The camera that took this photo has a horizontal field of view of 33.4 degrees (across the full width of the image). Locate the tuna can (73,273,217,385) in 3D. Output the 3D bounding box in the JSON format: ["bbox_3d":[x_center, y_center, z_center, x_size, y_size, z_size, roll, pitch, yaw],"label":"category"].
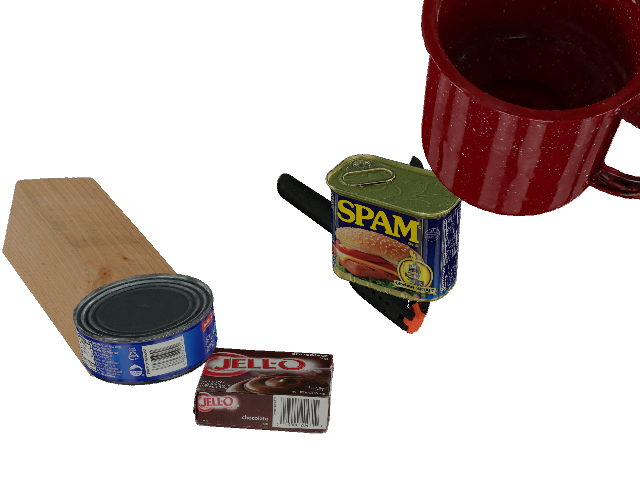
[{"bbox_3d":[-0.107,0.054,0.658,0.086,0.034,0.086,-4,24,2],"label":"tuna can"}]

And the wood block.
[{"bbox_3d":[-0.223,0.029,1.044,0.090,0.091,0.206,-5,36,-41],"label":"wood block"}]

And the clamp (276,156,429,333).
[{"bbox_3d":[0.050,0.000,1.078,0.164,0.210,0.036,-4,-36,-15],"label":"clamp"}]

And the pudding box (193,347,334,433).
[{"bbox_3d":[-0.046,0.127,0.916,0.113,0.039,0.090,5,18,1],"label":"pudding box"}]

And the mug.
[{"bbox_3d":[0.095,-0.057,0.439,0.117,0.093,0.081,33,-25,18],"label":"mug"}]

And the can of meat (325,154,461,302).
[{"bbox_3d":[0.056,-0.008,0.803,0.102,0.084,0.057,18,38,27],"label":"can of meat"}]
